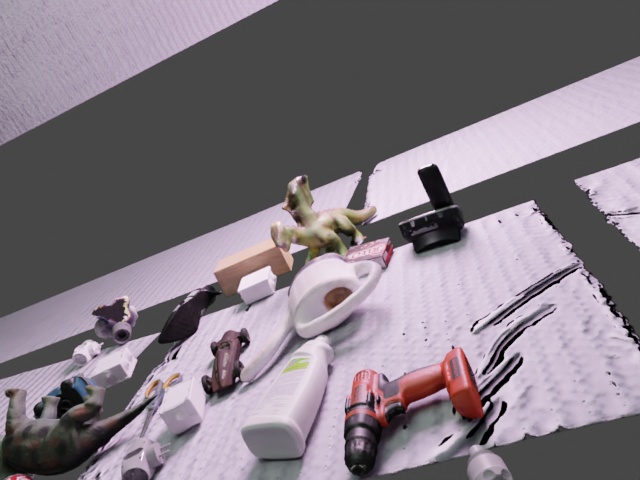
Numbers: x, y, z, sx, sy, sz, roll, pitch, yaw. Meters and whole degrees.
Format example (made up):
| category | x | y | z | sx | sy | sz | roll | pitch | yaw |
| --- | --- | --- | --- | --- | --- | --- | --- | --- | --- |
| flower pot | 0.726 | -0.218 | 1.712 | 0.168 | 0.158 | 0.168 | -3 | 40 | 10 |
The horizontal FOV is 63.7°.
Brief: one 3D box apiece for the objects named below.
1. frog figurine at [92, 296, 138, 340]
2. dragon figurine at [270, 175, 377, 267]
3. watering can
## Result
| category | x | y | z | sx | sy | sz | roll | pitch | yaw |
| --- | --- | --- | --- | --- | --- | --- | --- | --- | --- |
| frog figurine | -0.641 | 0.260 | 1.620 | 0.140 | 0.123 | 0.156 | -51 | -7 | -38 |
| dragon figurine | 0.004 | -0.071 | 1.405 | 0.121 | 0.240 | 0.418 | -18 | 20 | 42 |
| watering can | -0.026 | 0.142 | 1.072 | 0.347 | 0.103 | 0.227 | -35 | 17 | 1 |
